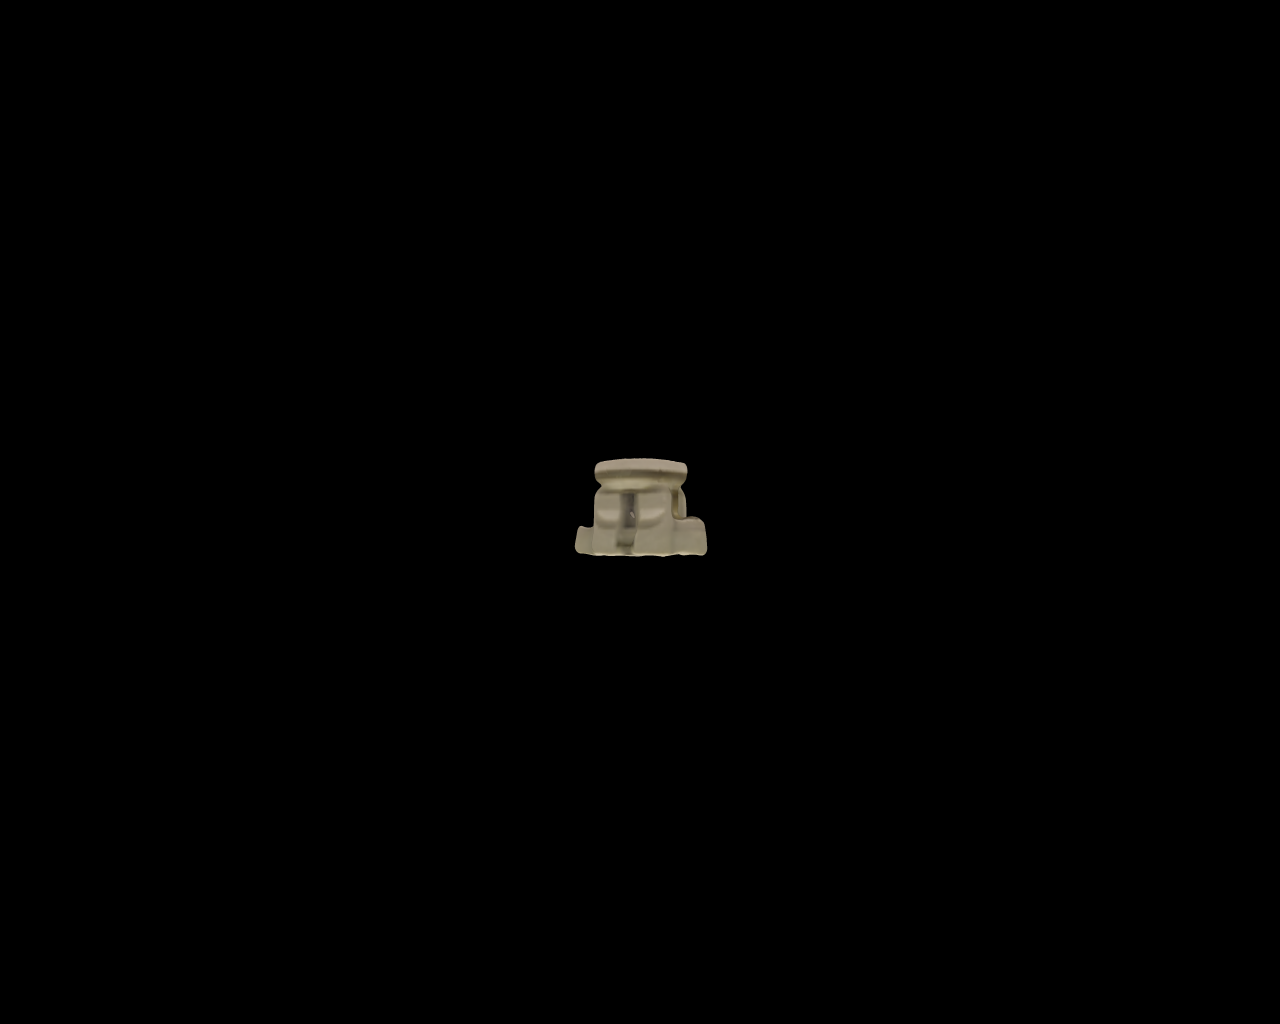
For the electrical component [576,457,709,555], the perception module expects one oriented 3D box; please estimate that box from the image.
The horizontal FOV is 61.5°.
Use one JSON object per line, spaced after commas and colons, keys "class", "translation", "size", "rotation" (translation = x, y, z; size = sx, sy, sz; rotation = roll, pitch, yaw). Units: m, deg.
{"class": "electrical component", "translation": [0.001, -0.003, 0.650], "size": [0.078, 0.057, 0.058], "rotation": [-1, -4, 20]}
